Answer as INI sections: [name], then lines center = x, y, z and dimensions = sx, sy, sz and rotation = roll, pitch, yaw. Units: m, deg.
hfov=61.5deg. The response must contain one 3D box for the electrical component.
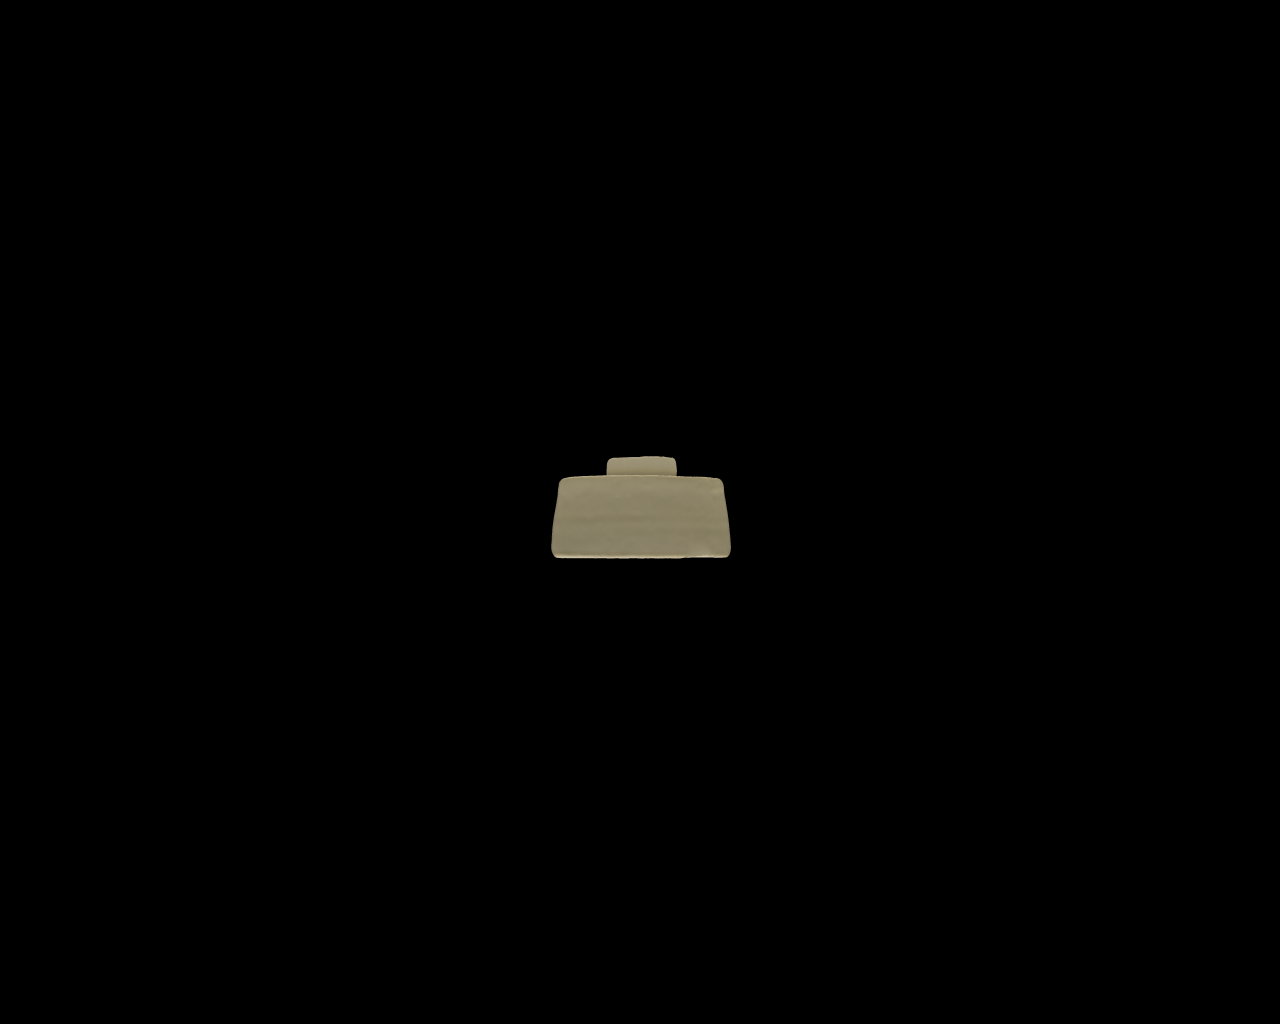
[electrical component]
center = 0.001, -0.003, 0.650
dimensions = 0.108, 0.060, 0.108
rotation = 0, -2, 0
